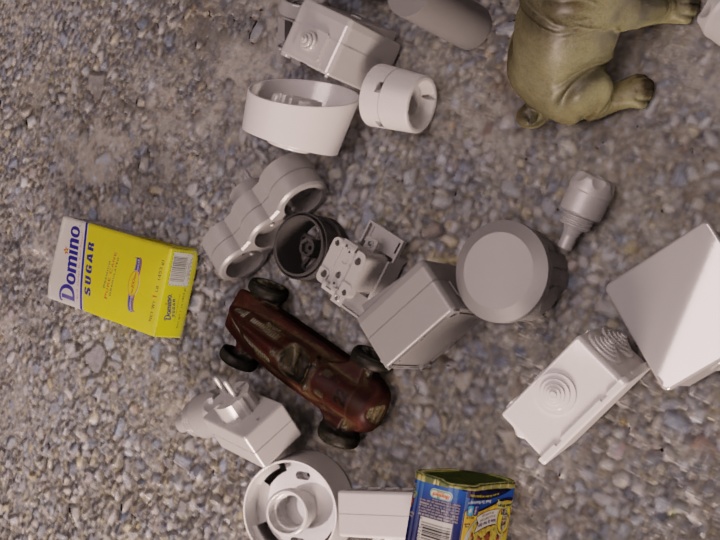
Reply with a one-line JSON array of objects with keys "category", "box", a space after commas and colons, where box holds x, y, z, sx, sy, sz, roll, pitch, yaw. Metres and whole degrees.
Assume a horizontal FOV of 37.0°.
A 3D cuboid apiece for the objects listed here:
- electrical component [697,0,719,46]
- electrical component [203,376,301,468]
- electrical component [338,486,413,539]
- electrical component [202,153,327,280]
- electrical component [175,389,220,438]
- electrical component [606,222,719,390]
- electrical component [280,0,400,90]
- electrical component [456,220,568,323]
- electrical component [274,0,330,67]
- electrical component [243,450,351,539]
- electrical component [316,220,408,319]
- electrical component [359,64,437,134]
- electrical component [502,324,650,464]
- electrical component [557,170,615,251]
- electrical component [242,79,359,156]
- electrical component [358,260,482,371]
[{"category": "electrical component", "box": [0.277, -0.173, 0.767, 0.062, 0.043, 0.043, 48, 111, 27]}, {"category": "electrical component", "box": [-0.106, 0.125, 0.961, 0.083, 0.047, 0.075, 10, 135, 56]}, {"category": "electrical component", "box": [0.029, 0.220, 0.892, 0.083, 0.047, 0.075, -7, 81, 34]}, {"category": "electrical component", "box": [-0.098, -0.061, 1.010, 0.138, 0.052, 0.073, -45, 62, 23]}, {"category": "electrical component", "box": [-0.150, 0.140, 1.028, 0.062, 0.043, 0.043, -21, 73, 33]}, {"category": "electrical component", "box": [0.240, 0.027, 0.766, 0.100, 0.048, 0.099, -37, 65, 26]}, {"category": "electrical component", "box": [-0.018, -0.199, 0.943, 0.062, 0.096, 0.061, 32, 102, 33]}, {"category": "electrical component", "box": [0.121, 0.003, 0.851, 0.080, 0.051, 0.080, -5, 82, 34]}, {"category": "electrical component", "box": [-0.051, -0.225, 0.987, 0.048, 0.066, 0.055, 33, 136, 33]}, {"category": "electrical component", "box": [-0.053, 0.211, 0.955, 0.099, 0.064, 0.099, -2, 85, 21]}, {"category": "electrical component", "box": [0.000, 0.000, 0.928, 0.042, 0.064, 0.081, 34, 104, 31]}, {"category": "electrical component", "box": [0.034, -0.147, 0.928, 0.047, 0.055, 0.055, 18, 95, 31]}, {"category": "electrical component", "box": [0.159, 0.088, 0.787, 0.048, 0.100, 0.099, 47, 111, 16]}, {"category": "electrical component", "box": [0.171, -0.044, 0.832, 0.035, 0.035, 0.061, 31, 105, 33]}, {"category": "electrical component", "box": [-0.055, -0.140, 0.965, 0.099, 0.099, 0.064, 25, 105, 34]}, {"category": "electrical component", "box": [0.046, 0.040, 0.892, 0.096, 0.062, 0.061, -43, 63, 23]}]
